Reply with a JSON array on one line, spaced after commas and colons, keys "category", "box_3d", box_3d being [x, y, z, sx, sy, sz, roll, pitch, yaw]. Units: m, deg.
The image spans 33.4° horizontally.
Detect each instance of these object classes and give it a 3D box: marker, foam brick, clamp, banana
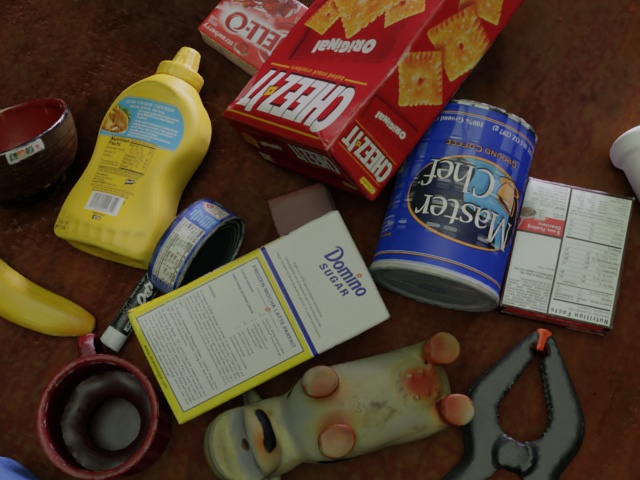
[{"category": "marker", "box_3d": [-0.141, 0.038, 0.884, 0.020, 0.020, 0.121, 30, 79, 12]}, {"category": "foam brick", "box_3d": [-0.006, 0.001, 0.866, 0.051, 0.053, 0.078, -19, 72, -1]}, {"category": "clamp", "box_3d": [0.155, 0.174, 0.812, 0.164, 0.036, 0.210, 21, 77, 10]}, {"category": "banana", "box_3d": [-0.269, 0.018, 0.892, 0.069, 0.037, 0.198, -39, 75, -5]}]

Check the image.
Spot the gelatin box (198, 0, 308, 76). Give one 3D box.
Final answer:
[{"category": "gelatin box", "box_3d": [-0.049, -0.183, 0.932, 0.089, 0.030, 0.073, 37, 81, 14]}]

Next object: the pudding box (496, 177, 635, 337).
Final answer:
[{"category": "pudding box", "box_3d": [0.196, 0.013, 0.852, 0.090, 0.039, 0.113, 13, 78, 7]}]

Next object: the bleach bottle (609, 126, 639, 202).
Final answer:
[{"category": "bleach bottle", "box_3d": [0.323, 0.019, 0.828, 0.102, 0.068, 0.251, -21, 76, -1]}]

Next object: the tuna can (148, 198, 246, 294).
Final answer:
[{"category": "tuna can", "box_3d": [-0.099, 0.010, 0.854, 0.034, 0.086, 0.086, 34, 80, 15]}]

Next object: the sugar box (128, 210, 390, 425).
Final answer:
[{"category": "sugar box", "box_3d": [-0.046, 0.056, 0.803, 0.176, 0.048, 0.093, -26, 92, -7]}]

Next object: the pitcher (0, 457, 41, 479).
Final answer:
[{"category": "pitcher", "box_3d": [-0.185, 0.265, 0.744, 0.243, 0.145, 0.149, 28, 66, 35]}]

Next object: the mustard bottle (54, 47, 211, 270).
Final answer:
[{"category": "mustard bottle", "box_3d": [-0.144, -0.075, 0.894, 0.096, 0.058, 0.191, 14, 75, 27]}]

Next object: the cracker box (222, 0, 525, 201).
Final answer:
[{"category": "cracker box", "box_3d": [0.041, -0.149, 0.849, 0.213, 0.072, 0.164, -52, 35, -10]}]

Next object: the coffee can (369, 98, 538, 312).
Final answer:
[{"category": "coffee can", "box_3d": [0.105, -0.026, 0.837, 0.103, 0.103, 0.140, 14, 76, 8]}]

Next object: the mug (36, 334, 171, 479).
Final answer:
[{"category": "mug", "box_3d": [-0.166, 0.130, 0.828, 0.093, 0.081, 0.117, -20, 74, -1]}]
